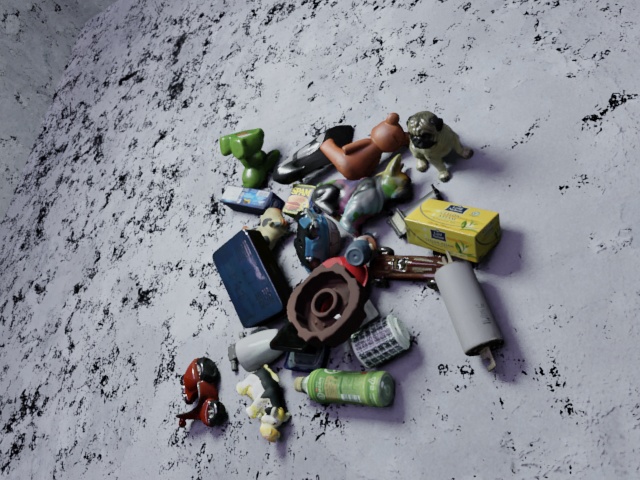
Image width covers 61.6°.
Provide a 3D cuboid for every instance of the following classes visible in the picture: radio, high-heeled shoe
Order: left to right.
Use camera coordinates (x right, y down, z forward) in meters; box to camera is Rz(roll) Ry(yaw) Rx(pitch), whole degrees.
[{"bbox_3d":[-0.168,0.099,1.341,0.131,0.073,0.229,-34,72,20],"label":"radio"},{"bbox_3d":[-0.020,-0.231,1.467,0.249,0.086,0.145,-40,18,-30],"label":"high-heeled shoe"}]

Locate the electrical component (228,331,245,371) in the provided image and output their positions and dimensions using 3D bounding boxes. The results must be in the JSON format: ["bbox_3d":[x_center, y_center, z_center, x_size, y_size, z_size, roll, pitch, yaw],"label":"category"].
[{"bbox_3d":[-0.206,0.280,1.355,0.063,0.021,0.094,-30,51,22],"label":"electrical component"}]

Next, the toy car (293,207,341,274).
[{"bbox_3d":[-0.003,-0.004,1.304,0.103,0.161,0.109,-10,37,-21],"label":"toy car"}]

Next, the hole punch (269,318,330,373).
[{"bbox_3d":[-0.034,0.236,1.217,0.142,0.092,0.116,-5,33,39],"label":"hole punch"}]

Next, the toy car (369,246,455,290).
[{"bbox_3d":[0.194,0.059,1.156,0.202,0.053,0.089,0,62,39],"label":"toy car"}]

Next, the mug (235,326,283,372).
[{"bbox_3d":[-0.135,0.251,1.288,0.107,0.080,0.110,-24,29,13],"label":"mug"}]

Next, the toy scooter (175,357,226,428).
[{"bbox_3d":[-0.309,0.390,1.337,0.135,0.075,0.184,-36,53,17],"label":"toy scooter"}]

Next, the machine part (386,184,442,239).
[{"bbox_3d":[0.217,-0.066,1.221,0.139,0.039,0.084,-44,38,12],"label":"machine part"}]

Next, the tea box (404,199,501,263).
[{"bbox_3d":[0.271,-0.023,1.105,0.170,0.068,0.098,15,43,42],"label":"tea box"}]

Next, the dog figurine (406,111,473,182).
[{"bbox_3d":[0.234,-0.241,1.204,0.121,0.190,0.173,-54,44,-1],"label":"dog figurine"}]

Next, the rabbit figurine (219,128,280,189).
[{"bbox_3d":[-0.205,-0.235,1.585,0.121,0.170,0.159,12,31,39],"label":"rabbit figurine"}]

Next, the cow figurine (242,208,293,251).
[{"bbox_3d":[-0.153,0.004,1.434,0.127,0.085,0.195,15,78,40],"label":"cow figurine"}]

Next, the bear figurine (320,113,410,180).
[{"bbox_3d":[0.119,-0.238,1.343,0.196,0.120,0.132,-44,43,6],"label":"bear figurine"}]

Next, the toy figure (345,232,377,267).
[{"bbox_3d":[0.095,0.019,1.216,0.064,0.154,0.057,10,106,15],"label":"toy figure"}]

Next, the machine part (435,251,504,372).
[{"bbox_3d":[0.280,0.128,1.016,0.079,0.079,0.243,-29,56,22],"label":"machine part"}]

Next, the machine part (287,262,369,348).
[{"bbox_3d":[0.017,0.135,1.109,0.179,0.056,0.179,-22,49,28],"label":"machine part"}]

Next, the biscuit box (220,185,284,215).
[{"bbox_3d":[-0.197,-0.112,1.552,0.203,0.062,0.059,13,73,41],"label":"biscuit box"}]

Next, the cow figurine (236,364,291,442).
[{"bbox_3d":[-0.115,0.365,1.207,0.098,0.068,0.168,-42,47,3],"label":"cow figurine"}]

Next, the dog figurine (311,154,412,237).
[{"bbox_3d":[0.108,-0.123,1.278,0.192,0.108,0.219,41,90,19],"label":"dog figurine"}]
